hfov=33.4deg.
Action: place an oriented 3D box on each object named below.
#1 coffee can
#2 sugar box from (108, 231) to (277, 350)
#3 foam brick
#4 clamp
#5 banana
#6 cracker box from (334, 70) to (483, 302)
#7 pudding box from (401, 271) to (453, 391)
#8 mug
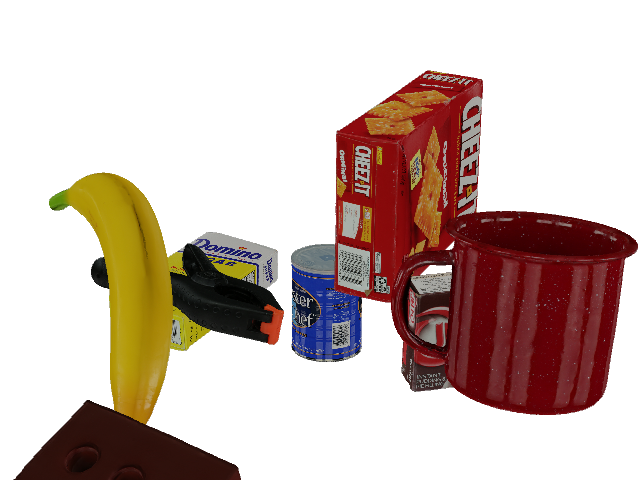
[{"bbox_3d":[0.009,0.088,1.518,0.103,0.140,0.103,0,20,0],"label":"coffee can"},{"bbox_3d":[-0.127,0.048,1.106,0.093,0.048,0.176,15,31,24],"label":"sugar box"},{"bbox_3d":[-0.074,0.111,0.427,0.078,0.051,0.052,18,44,23],"label":"foam brick"},{"bbox_3d":[-0.094,0.041,0.899,0.172,0.039,0.120,22,26,25],"label":"clamp"},{"bbox_3d":[-0.119,0.020,0.645,0.037,0.070,0.198,12,37,-36],"label":"banana"},{"bbox_3d":[0.091,-0.058,1.045,0.072,0.164,0.213,13,29,26],"label":"cracker box"},{"bbox_3d":[0.124,0.069,0.858,0.113,0.090,0.039,-6,29,-13],"label":"pudding box"},{"bbox_3d":[0.093,0.034,0.531,0.117,0.081,0.093,3,14,-3],"label":"mug"}]
